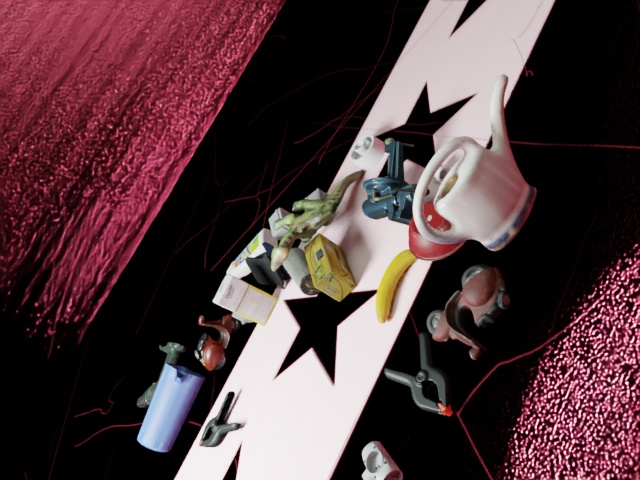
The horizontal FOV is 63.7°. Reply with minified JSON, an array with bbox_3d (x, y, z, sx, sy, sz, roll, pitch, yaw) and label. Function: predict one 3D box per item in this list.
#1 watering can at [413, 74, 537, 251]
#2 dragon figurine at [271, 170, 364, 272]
[{"bbox_3d":[0.330,-0.129,1.005,0.348,0.223,0.104,-56,12,0],"label":"watering can"},{"bbox_3d":[0.004,-0.072,1.425,0.413,0.121,0.243,-44,13,-9],"label":"dragon figurine"}]
